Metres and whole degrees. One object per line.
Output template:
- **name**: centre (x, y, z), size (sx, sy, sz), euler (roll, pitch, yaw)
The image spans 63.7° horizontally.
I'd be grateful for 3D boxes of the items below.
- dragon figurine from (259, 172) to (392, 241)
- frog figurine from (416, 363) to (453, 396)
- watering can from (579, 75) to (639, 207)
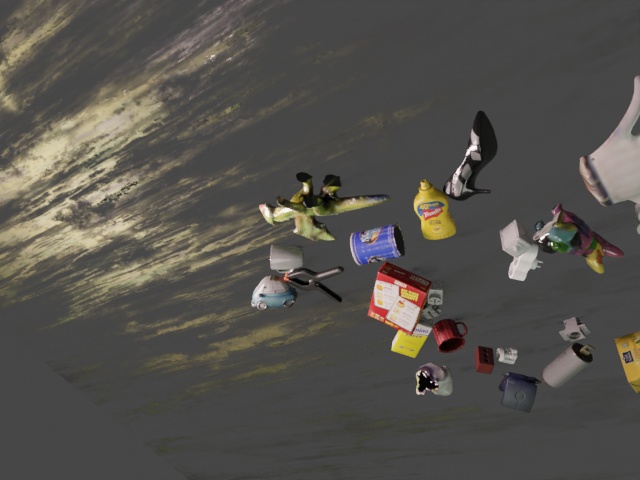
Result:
- **dragon figurine**: centre (0.005, -0.078, 1.559), size (0.411, 0.125, 0.237), euler (9, 147, 10)
- **frog figurine**: centre (0.439, 0.518, 1.917), size (0.159, 0.125, 0.135), euler (5, 131, -39)
- **watering can**: centre (0.737, -0.209, 1.237), size (0.222, 0.106, 0.343), euler (-26, 114, 31)
